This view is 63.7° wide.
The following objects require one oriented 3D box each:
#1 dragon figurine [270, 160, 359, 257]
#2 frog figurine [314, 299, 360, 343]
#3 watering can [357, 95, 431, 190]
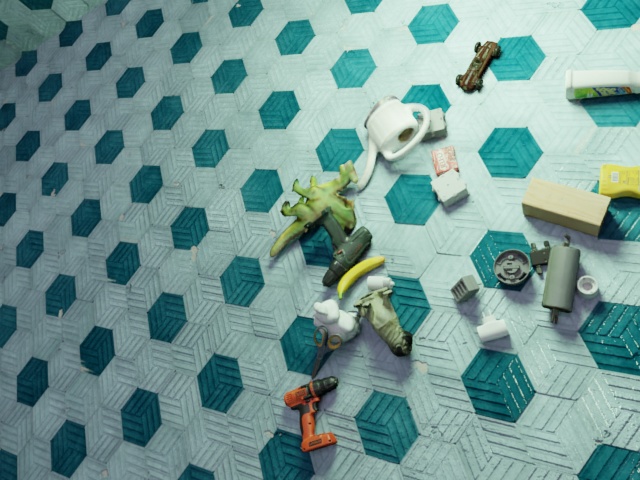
[{"bbox_3d":[0.005,-0.088,1.755,0.244,0.121,0.411,23,89,22],"label":"dragon figurine"},{"bbox_3d":[0.042,0.247,1.558,0.138,0.157,0.124,11,79,27],"label":"frog figurine"},{"bbox_3d":[0.217,-0.347,1.754,0.344,0.103,0.229,-41,53,20],"label":"watering can"}]
